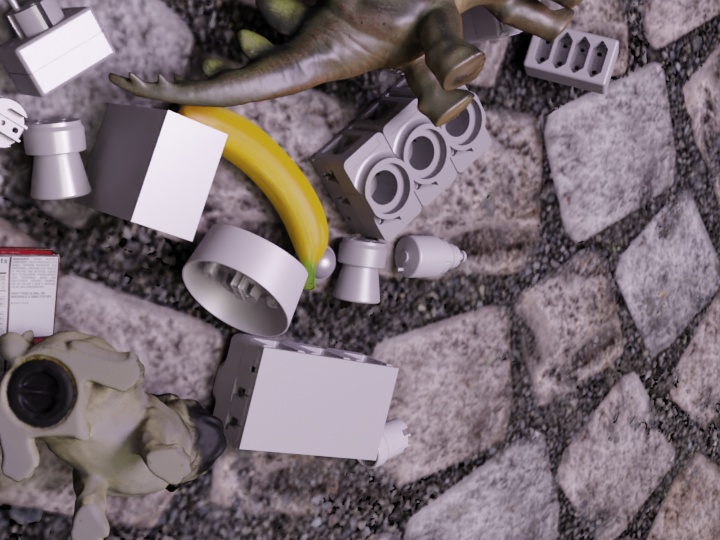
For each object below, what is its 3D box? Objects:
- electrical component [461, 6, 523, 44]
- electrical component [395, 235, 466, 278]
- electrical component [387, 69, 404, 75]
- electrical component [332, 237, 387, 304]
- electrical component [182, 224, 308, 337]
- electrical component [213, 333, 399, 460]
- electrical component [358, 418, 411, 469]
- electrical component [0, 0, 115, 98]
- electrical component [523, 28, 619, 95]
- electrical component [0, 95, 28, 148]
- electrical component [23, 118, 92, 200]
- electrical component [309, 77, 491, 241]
[{"bbox_3d":[0.124,-0.267,1.012,0.062,0.061,0.096,-22,105,-32],"label":"electrical component"},{"bbox_3d":[0.070,-0.013,1.036,0.078,0.040,0.040,0,100,-37],"label":"electrical component"},{"bbox_3d":[0.037,-0.214,0.967,0.081,0.042,0.063,-43,123,-21],"label":"electrical component"},{"bbox_3d":[0.000,0.000,0.985,0.045,0.045,0.055,4,97,-37],"label":"electrical component"},{"bbox_3d":[-0.094,0.008,0.886,0.099,0.099,0.064,38,71,-36],"label":"electrical component"},{"bbox_3d":[-0.050,0.114,0.961,0.150,0.062,0.089,13,92,-38],"label":"electrical component"},{"bbox_3d":[0.022,0.167,1.042,0.046,0.040,0.040,-15,109,-40],"label":"electrical component"},{"bbox_3d":[-0.229,-0.174,0.774,0.066,0.047,0.076,-39,120,-24],"label":"electrical component"},{"bbox_3d":[0.214,-0.208,1.085,0.076,0.083,0.047,23,85,-76],"label":"electrical component"},{"bbox_3d":[-0.261,-0.106,0.766,0.040,0.046,0.040,-9,105,-35],"label":"electrical component"},{"bbox_3d":[-0.225,-0.083,0.799,0.045,0.045,0.055,-13,107,-34],"label":"electrical component"},{"bbox_3d":[0.042,-0.108,0.981,0.150,0.062,0.089,-44,122,-21],"label":"electrical component"}]
